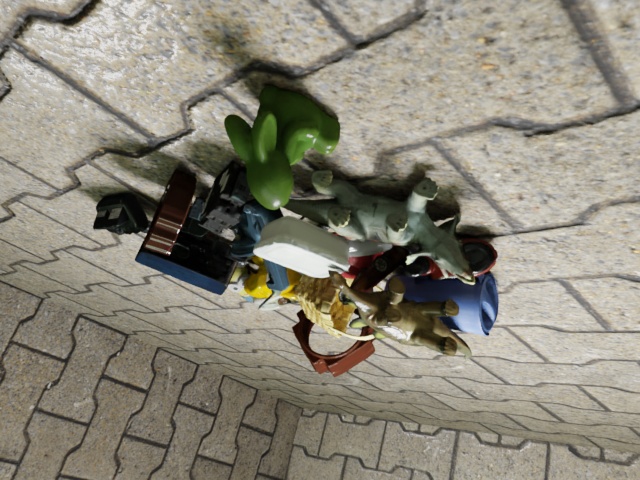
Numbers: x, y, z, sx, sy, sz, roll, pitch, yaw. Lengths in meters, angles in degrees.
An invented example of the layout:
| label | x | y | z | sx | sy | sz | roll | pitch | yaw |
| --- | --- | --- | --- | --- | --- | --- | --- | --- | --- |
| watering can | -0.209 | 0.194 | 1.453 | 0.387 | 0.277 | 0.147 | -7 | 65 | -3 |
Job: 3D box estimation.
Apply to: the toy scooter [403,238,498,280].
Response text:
| label | x | y | z | sx | sy | sz | roll | pitch | yaw |
| --- | --- | --- | --- | --- | --- | --- | --- | --- | --- |
| toy scooter | 0.263 | 0.043 | 1.078 | 0.184 | 0.075 | 0.135 | -11 | 172 | 20 |

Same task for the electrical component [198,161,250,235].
| label | x | y | z | sx | sy | sz | roll | pitch | yaw |
| --- | --- | --- | --- | --- | --- | --- | --- | --- | --- |
| electrical component | -0.177 | -0.083 | 1.039 | 0.058 | 0.115 | 0.134 | 25 | 156 | -23 |

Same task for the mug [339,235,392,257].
| label | x | y | z | sx | sy | sz | roll | pitch | yaw |
| --- | --- | --- | --- | --- | --- | --- | --- | --- | --- |
| mug | 0.094 | 0.000 | 1.092 | 0.107 | 0.081 | 0.109 | -1 | 152 | 7 |

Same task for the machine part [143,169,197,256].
| label | x | y | z | sx | sy | sz | roll | pitch | yaw |
| --- | --- | --- | --- | --- | --- | --- | --- | --- | --- |
| machine part | -0.309 | -0.057 | 1.115 | 0.056 | 0.179 | 0.179 | 21 | 155 | -19 |

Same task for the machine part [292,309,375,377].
| label | x | y | z | sx | sy | sz | roll | pitch | yaw |
| --- | --- | --- | --- | --- | --- | --- | --- | --- | --- |
| machine part | 0.040 | 0.249 | 1.464 | 0.201 | 0.201 | 0.087 | -30 | 142 | -7 |

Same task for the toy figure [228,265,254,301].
| label | x | y | z | sx | sy | sz | roll | pitch | yaw |
| --- | --- | --- | --- | --- | --- | --- | --- | --- | --- |
| toy figure | -0.212 | 0.123 | 1.533 | 0.089 | 0.082 | 0.180 | 39 | 177 | 31 |

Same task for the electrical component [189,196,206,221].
| label | x | y | z | sx | sy | sz | roll | pitch | yaw |
| --- | --- | --- | --- | --- | --- | --- | --- | --- | --- |
| electrical component | -0.238 | -0.060 | 1.152 | 0.075 | 0.047 | 0.119 | 20 | -175 | -11 |

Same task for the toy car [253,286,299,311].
| label | x | y | z | sx | sy | sz | roll | pitch | yaw |
| --- | --- | --- | --- | --- | --- | --- | --- | --- | --- |
| toy car | -0.087 | 0.155 | 1.504 | 0.202 | 0.056 | 0.073 | -10 | 150 | 7 |

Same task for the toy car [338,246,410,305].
| label | x | y | z | sx | sy | sz | roll | pitch | yaw |
| --- | --- | --- | --- | --- | --- | --- | --- | --- | --- |
| toy car | 0.113 | 0.077 | 1.161 | 0.053 | 0.089 | 0.202 | 56 | 133 | 14 |

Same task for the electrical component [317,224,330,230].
| label | x | y | z | sx | sy | sz | roll | pitch | yaw |
| --- | --- | --- | --- | --- | --- | --- | --- | --- | --- |
| electrical component | -0.002 | -0.004 | 1.159 | 0.021 | 0.063 | 0.094 | 23 | 153 | -14 |

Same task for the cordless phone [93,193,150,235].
| label | x | y | z | sx | sy | sz | roll | pitch | yaw |
| --- | --- | --- | --- | --- | --- | --- | --- | --- | --- |
| cordless phone | -0.459 | -0.045 | 1.359 | 0.147 | 0.088 | 0.184 | -5 | 159 | 36 |

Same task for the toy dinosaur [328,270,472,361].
| label | x | y | z | sx | sy | sz | roll | pitch | yaw |
| --- | --- | --- | --- | --- | --- | --- | --- | --- | --- |
| toy dinosaur | 0.189 | 0.169 | 1.097 | 0.471 | 0.105 | 0.199 | 31 | 160 | -26 |

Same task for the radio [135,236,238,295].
| label | x | y | z | sx | sy | sz | roll | pitch | yaw |
| --- | --- | --- | --- | --- | --- | --- | --- | --- | --- |
| radio | -0.320 | 0.052 | 1.294 | 0.229 | 0.073 | 0.131 | 23 | 158 | -15 |

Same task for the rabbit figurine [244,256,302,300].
| label | x | y | z | sx | sy | sz | roll | pitch | yaw |
| --- | --- | --- | --- | --- | --- | --- | --- | --- | --- |
| rabbit figurine | -0.131 | 0.101 | 1.408 | 0.162 | 0.122 | 0.173 | 10 | 153 | -32 |

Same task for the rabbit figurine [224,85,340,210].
| label | x | y | z | sx | sy | sz | roll | pitch | yaw |
| --- | --- | --- | --- | --- | --- | --- | --- | --- | --- |
| rabbit figurine | -0.058 | -0.134 | 0.792 | 0.121 | 0.170 | 0.159 | -2 | 151 | 33 |

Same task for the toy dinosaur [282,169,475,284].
| label | x | y | z | sx | sy | sz | roll | pitch | yaw |
| --- | --- | --- | --- | --- | --- | --- | --- | --- | --- |
| toy dinosaur | 0.097 | -0.037 | 0.979 | 0.405 | 0.131 | 0.192 | 16 | 161 | 20 |

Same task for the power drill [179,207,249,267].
| label | x | y | z | sx | sy | sz | roll | pitch | yaw |
| --- | --- | --- | --- | --- | --- | --- | --- | --- | --- |
| power drill | -0.287 | -0.011 | 1.317 | 0.232 | 0.086 | 0.207 | 18 | 163 | 3 |

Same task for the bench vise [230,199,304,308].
| label | x | y | z | sx | sy | sz | roll | pitch | yaw |
| --- | --- | --- | --- | --- | --- | --- | --- | --- | --- |
| bench vise | -0.110 | 0.017 | 1.147 | 0.224 | 0.129 | 0.240 | 3 | 117 | 41 |
